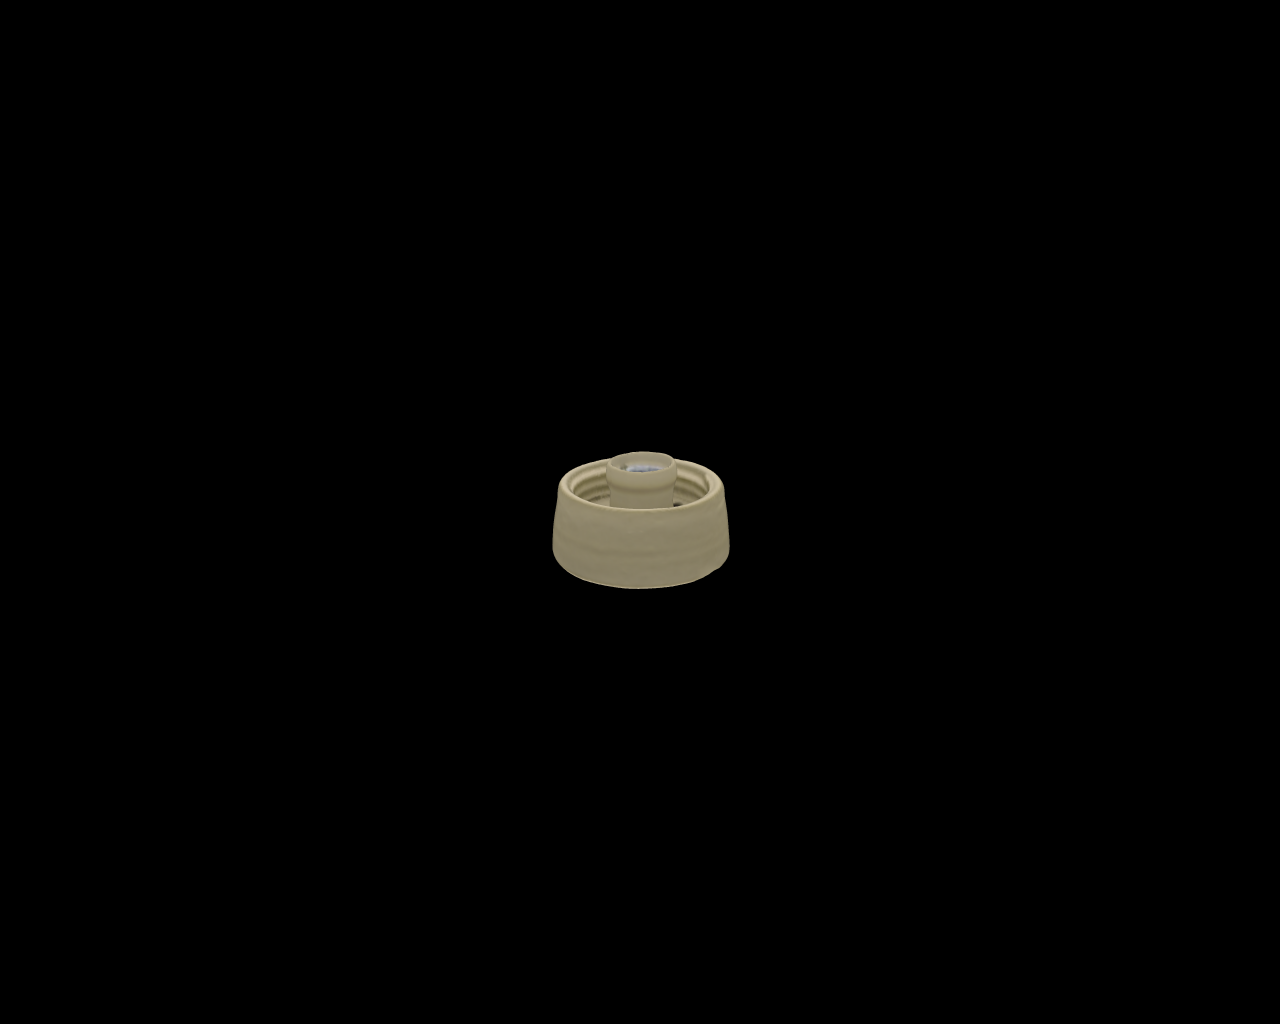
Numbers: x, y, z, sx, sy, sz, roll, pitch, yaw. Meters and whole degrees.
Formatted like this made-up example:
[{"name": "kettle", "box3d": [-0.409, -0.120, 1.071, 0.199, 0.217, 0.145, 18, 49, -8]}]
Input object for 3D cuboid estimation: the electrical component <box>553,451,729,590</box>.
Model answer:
[{"name": "electrical component", "box3d": [0.001, -0.003, 0.650, 0.108, 0.060, 0.108, 0, 21, 0]}]
